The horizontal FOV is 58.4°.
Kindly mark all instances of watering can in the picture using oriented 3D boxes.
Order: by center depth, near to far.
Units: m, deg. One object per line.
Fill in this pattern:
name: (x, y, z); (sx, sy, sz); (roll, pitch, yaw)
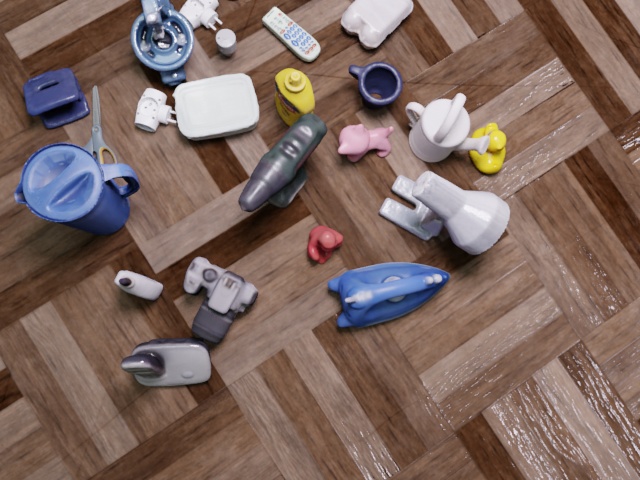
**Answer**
watering can: (0.255, -0.228, 1.147); (0.173, 0.194, 0.101); (9, 82, -3)

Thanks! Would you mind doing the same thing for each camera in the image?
camera: (-0.208, 0.121, 1.110); (0.143, 0.100, 0.137); (27, 81, -1)

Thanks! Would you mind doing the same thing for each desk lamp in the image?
desk lamp: (0.237, -0.058, 1.113); (0.203, 0.213, 0.118); (28, 81, 0)

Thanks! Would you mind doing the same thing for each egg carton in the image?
egg carton: (0.122, -0.489, 1.234); (0.107, 0.069, 0.150); (42, 81, 2)

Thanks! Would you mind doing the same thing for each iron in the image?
iron: (0.152, 0.094, 1.122); (0.258, 0.141, 0.119); (-14, 84, -6)

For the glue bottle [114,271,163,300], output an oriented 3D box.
glue bottle: (-0.347, 0.081, 1.067); (0.078, 0.173, 0.037); (24, 81, -1)

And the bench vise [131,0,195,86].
bench vise: (-0.327, -0.430, 1.114); (0.121, 0.219, 0.207); (-30, 86, -8)

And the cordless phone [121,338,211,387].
cordless phone: (-0.279, 0.228, 1.047); (0.147, 0.185, 0.094); (-5, 83, -5)

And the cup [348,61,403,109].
cup: (0.107, -0.318, 1.197); (0.118, 0.095, 0.092); (28, 81, 0)

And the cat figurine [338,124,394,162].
cat figurine: (0.090, -0.207, 1.170); (0.128, 0.117, 0.067); (-14, 84, -6)

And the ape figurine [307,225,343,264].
ape figurine: (0.011, 0.004, 1.148); (0.078, 0.092, 0.076); (-14, 84, -6)

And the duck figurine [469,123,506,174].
duck figurine: (0.362, -0.196, 1.206); (0.077, 0.086, 0.104); (-7, 83, -5)

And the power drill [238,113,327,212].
power drill: (-0.073, -0.130, 1.100); (0.075, 0.208, 0.230); (35, 81, 1)

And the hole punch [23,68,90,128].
hole punch: (-0.534, -0.291, 1.144); (0.109, 0.091, 0.101); (-24, 85, -7)
